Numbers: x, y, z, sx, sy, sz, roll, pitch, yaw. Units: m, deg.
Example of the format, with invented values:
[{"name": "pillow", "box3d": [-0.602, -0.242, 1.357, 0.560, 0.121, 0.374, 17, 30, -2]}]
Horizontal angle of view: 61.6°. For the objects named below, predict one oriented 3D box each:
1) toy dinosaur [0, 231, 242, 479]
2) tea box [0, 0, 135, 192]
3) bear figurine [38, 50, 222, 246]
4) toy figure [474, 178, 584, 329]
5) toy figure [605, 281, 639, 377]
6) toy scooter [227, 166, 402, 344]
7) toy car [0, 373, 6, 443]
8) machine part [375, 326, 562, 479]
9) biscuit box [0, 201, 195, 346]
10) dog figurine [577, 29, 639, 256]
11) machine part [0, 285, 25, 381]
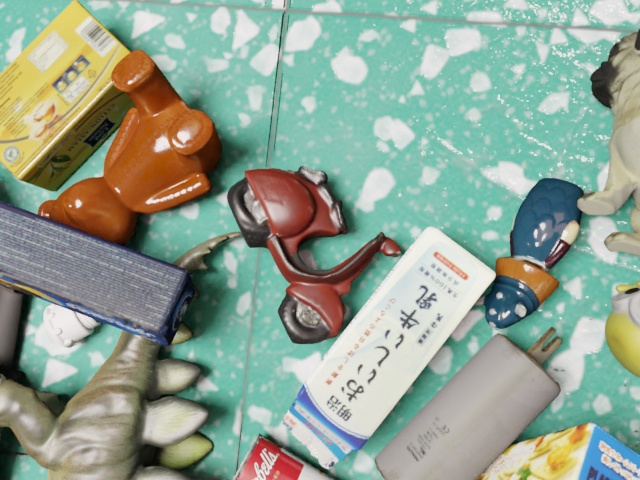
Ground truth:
[{"name": "toy dinosaur", "box3d": [-0.206, 0.198, 0.510, 0.199, 0.105, 0.471, 16, 84, -2]}, {"name": "tea box", "box3d": [-0.267, -0.146, 0.559, 0.169, 0.068, 0.098, -45, 83, 0]}, {"name": "bear figurine", "box3d": [-0.194, -0.061, 0.519, 0.196, 0.132, 0.120, -40, 79, -7]}, {"name": "toy figure", "box3d": [0.204, 0.017, 0.513, 0.058, 0.064, 0.154, 25, 86, -4]}, {"name": "toy figure", "box3d": [0.357, 0.072, 0.490, 0.180, 0.082, 0.089, -12, 83, 0]}, {"name": "toy scooter", "box3d": [-0.001, -0.002, 0.524, 0.135, 0.075, 0.184, -25, 80, -8]}, {"name": "toy car", "box3d": [-0.348, 0.209, 0.520, 0.074, 0.056, 0.201, 14, 102, 5]}, {"name": "machine part", "box3d": [0.134, 0.171, 0.496, 0.243, 0.079, 0.079, -44, 83, -1]}, {"name": "biscuit box", "box3d": [-0.215, 0.029, 0.474, 0.203, 0.059, 0.063, 21, 69, 0]}, {"name": "dog figurine", "box3d": [0.333, -0.088, 0.509, 0.172, 0.121, 0.190, 39, 58, -34]}, {"name": "machine part", "box3d": [-0.339, 0.104, 0.557, 0.084, 0.039, 0.138, 10, 87, 13]}]
